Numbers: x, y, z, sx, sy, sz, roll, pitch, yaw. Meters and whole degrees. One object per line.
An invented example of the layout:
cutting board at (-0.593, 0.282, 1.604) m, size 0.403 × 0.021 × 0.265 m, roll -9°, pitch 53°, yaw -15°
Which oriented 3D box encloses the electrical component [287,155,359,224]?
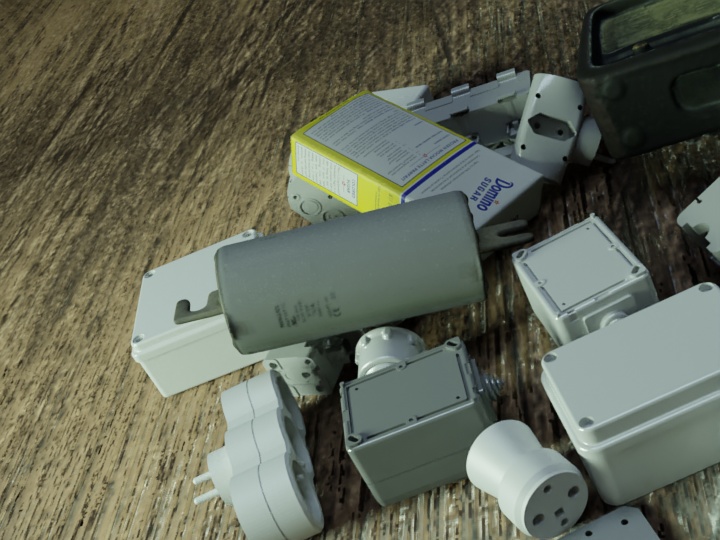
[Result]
electrical component at (-0.022, -0.077, 0.915) m, size 0.080 × 0.080 × 0.051 m, roll -15°, pitch 39°, yaw 19°

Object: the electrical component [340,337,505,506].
electrical component at (0.044, 0.090, 0.635) m, size 0.096 × 0.061 × 0.061 m, roll -22°, pitch 32°, yaw 8°

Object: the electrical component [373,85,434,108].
electrical component at (0.021, -0.125, 0.981) m, size 0.083 × 0.047 × 0.075 m, roll -1°, pitch 40°, yaw 36°

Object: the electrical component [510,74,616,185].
electrical component at (0.162, -0.103, 0.829) m, size 0.079 × 0.077 × 0.043 m, roll 16°, pitch 2°, yaw 0°

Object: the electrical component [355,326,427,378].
electrical component at (0.020, 0.071, 0.697) m, size 0.048 × 0.048 × 0.062 m, roll -16°, pitch 38°, yaw 17°

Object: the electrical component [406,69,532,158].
electrical component at (0.093, -0.117, 0.898) m, size 0.121 × 0.063 × 0.078 m, roll -16°, pitch 33°, yaw 19°

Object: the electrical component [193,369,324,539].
electrical component at (-0.072, 0.125, 0.680) m, size 0.074 × 0.052 × 0.138 m, roll -25°, pitch 31°, yaw 4°

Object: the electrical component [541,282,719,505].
electrical component at (0.164, 0.065, 0.584) m, size 0.113 × 0.057 × 0.078 m, roll -25°, pitch 31°, yaw 4°

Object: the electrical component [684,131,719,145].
electrical component at (0.261, -0.115, 0.797) m, size 0.061 × 0.035 × 0.035 m, roll -42°, pitch 34°, yaw -19°

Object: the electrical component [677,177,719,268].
electrical component at (0.250, -0.035, 0.650) m, size 0.089 × 0.056 × 0.050 m, roll -45°, pitch 30°, yaw 10°

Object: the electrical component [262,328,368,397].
electrical component at (-0.035, 0.055, 0.765) m, size 0.081 × 0.042 × 0.063 m, roll -7°, pitch 38°, yaw 30°

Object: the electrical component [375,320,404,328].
electrical component at (0.000, 0.000, 0.799) m, size 0.079 × 0.044 × 0.077 m, roll 7°, pitch 36°, yaw -1°

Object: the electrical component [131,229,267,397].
electrical component at (-0.117, 0.032, 0.846) m, size 0.109 × 0.056 × 0.108 m, roll -22°, pitch 32°, yaw 9°

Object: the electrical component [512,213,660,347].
electrical component at (0.144, 0.021, 0.660) m, size 0.062 × 0.061 × 0.096 m, roll -27°, pitch 31°, yaw 2°

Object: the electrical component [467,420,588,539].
electrical component at (0.090, 0.113, 0.582) m, size 0.045 × 0.045 × 0.055 m, roll -34°, pitch 32°, yaw -11°
